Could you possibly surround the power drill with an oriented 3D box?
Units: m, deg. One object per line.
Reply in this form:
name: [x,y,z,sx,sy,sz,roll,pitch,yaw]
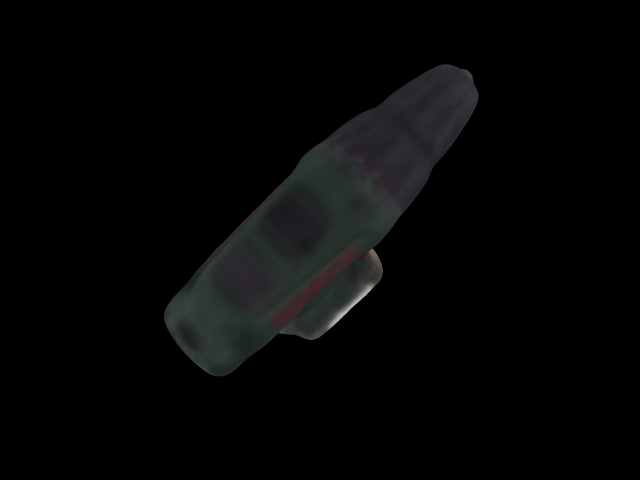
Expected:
power drill: [0.004,0.001,0.400,0.230,0.208,0.075,-43,78,-11]
